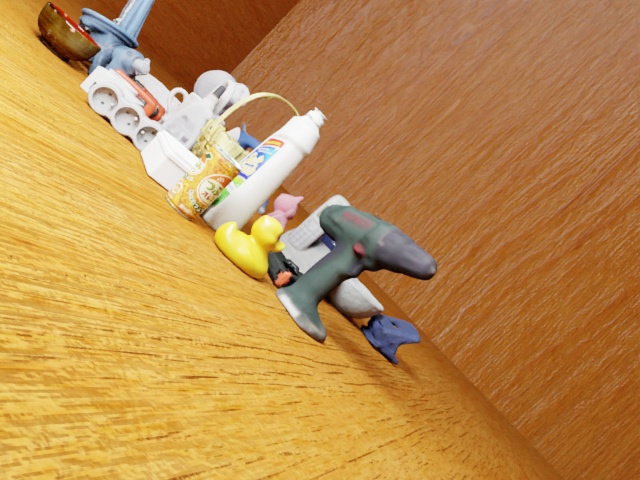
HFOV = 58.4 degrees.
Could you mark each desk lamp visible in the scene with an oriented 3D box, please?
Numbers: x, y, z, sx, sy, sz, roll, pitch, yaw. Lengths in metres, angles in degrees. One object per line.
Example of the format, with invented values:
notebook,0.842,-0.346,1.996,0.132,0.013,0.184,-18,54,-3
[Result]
desk lamp,-0.282,-0.339,1.502,0.118,0.213,0.202,42,5,-37

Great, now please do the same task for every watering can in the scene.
watering can,-0.255,-0.277,1.282,0.100,0.194,0.174,48,5,37

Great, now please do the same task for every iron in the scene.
iron,-0.189,-0.202,1.573,0.257,0.141,0.119,46,4,21

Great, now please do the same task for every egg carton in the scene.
egg carton,-0.394,-0.339,1.397,0.150,0.069,0.107,45,4,8

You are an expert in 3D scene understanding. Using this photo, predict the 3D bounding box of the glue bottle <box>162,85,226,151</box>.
glue bottle,-0.259,-0.257,1.198,0.078,0.173,0.037,45,4,0

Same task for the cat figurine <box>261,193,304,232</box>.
cat figurine,-0.089,-0.069,1.405,0.067,0.117,0.127,44,4,-16

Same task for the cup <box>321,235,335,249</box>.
cup,0.007,0.035,1.487,0.117,0.095,0.092,46,4,11

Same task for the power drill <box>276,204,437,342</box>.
power drill,0.042,0.049,0.873,0.076,0.208,0.228,41,6,-46

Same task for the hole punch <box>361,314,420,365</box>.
hole punch,0.158,0.208,1.284,0.101,0.091,0.108,43,4,-20

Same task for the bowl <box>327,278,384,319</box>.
bowl,0.060,0.122,1.283,0.167,0.074,0.167,45,4,-3

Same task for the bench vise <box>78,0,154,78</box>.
bench vise,-0.389,-0.417,1.164,0.207,0.219,0.121,45,4,4

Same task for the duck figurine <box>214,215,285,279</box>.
duck figurine,-0.097,-0.001,0.853,0.105,0.086,0.077,42,5,-36

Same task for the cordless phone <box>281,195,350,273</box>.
cordless phone,0.011,0.004,1.184,0.147,0.185,0.094,46,4,18
